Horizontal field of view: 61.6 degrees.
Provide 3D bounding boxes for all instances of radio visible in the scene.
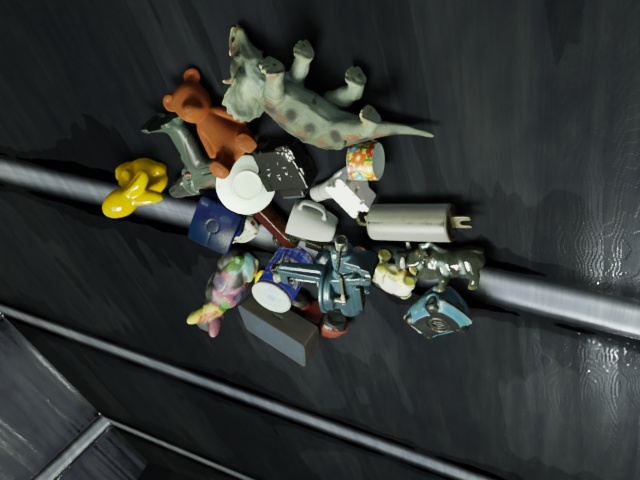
[{"bbox_3d":[-0.109,0.240,1.464,0.230,0.073,0.131,28,147,26],"label":"radio"}]

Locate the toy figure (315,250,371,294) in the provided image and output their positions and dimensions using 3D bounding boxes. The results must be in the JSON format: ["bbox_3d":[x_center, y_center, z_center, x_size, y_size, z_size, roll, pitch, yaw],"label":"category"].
[{"bbox_3d":[0.061,0.075,1.289,0.154,0.058,0.064,37,146,-16],"label":"toy figure"}]

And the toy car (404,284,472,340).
[{"bbox_3d":[0.269,0.154,1.207,0.109,0.103,0.161,36,145,-11],"label":"toy car"}]

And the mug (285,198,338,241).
[{"bbox_3d":[-0.012,-0.047,1.195,0.107,0.081,0.109,19,140,-3],"label":"mug"}]

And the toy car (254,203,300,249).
[{"bbox_3d":[-0.123,-0.057,1.267,0.202,0.053,0.089,47,158,-17],"label":"toy car"}]

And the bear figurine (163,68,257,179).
[{"bbox_3d":[-0.226,-0.240,1.088,0.120,0.132,0.195,-39,113,16],"label":"bear figurine"}]

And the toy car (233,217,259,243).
[{"bbox_3d":[-0.235,-0.021,1.370,0.202,0.056,0.073,-15,123,40],"label":"toy car"}]

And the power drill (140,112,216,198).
[{"bbox_3d":[-0.314,-0.189,1.225,0.232,0.086,0.207,-6,124,34],"label":"power drill"}]

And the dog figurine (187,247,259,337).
[{"bbox_3d":[-0.263,0.146,1.436,0.108,0.219,0.191,30,141,-5],"label":"dog figurine"}]

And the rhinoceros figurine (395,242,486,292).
[{"bbox_3d":[0.252,0.049,1.131,0.191,0.073,0.112,-1,133,32],"label":"rhinoceros figurine"}]

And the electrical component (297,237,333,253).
[{"bbox_3d":[-0.003,-0.004,1.239,0.094,0.063,0.021,21,140,17],"label":"electrical component"}]

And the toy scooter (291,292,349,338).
[{"bbox_3d":[-0.011,0.219,1.471,0.184,0.075,0.135,27,141,9],"label":"toy scooter"}]

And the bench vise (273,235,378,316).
[{"bbox_3d":[0.005,0.078,1.181,0.241,0.129,0.223,6,145,18],"label":"bench vise"}]

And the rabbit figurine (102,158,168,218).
[{"bbox_3d":[-0.450,-0.115,1.315,0.163,0.173,0.121,-2,127,39],"label":"rabbit figurine"}]

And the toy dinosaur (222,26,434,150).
[{"bbox_3d":[-0.013,-0.234,0.974,0.405,0.131,0.192,31,153,-8],"label":"toy dinosaur"}]

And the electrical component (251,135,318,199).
[{"bbox_3d":[-0.073,-0.150,1.135,0.115,0.058,0.134,-1,130,35],"label":"electrical component"}]

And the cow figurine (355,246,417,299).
[{"bbox_3d":[0.141,0.075,1.235,0.167,0.068,0.098,25,146,8],"label":"cow figurine"}]

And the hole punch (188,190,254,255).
[{"bbox_3d":[-0.237,-0.039,1.244,0.142,0.092,0.115,26,136,4],"label":"hole punch"}]

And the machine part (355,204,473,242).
[{"bbox_3d":[0.184,-0.035,1.082,0.243,0.079,0.079,1,132,30],"label":"machine part"}]
